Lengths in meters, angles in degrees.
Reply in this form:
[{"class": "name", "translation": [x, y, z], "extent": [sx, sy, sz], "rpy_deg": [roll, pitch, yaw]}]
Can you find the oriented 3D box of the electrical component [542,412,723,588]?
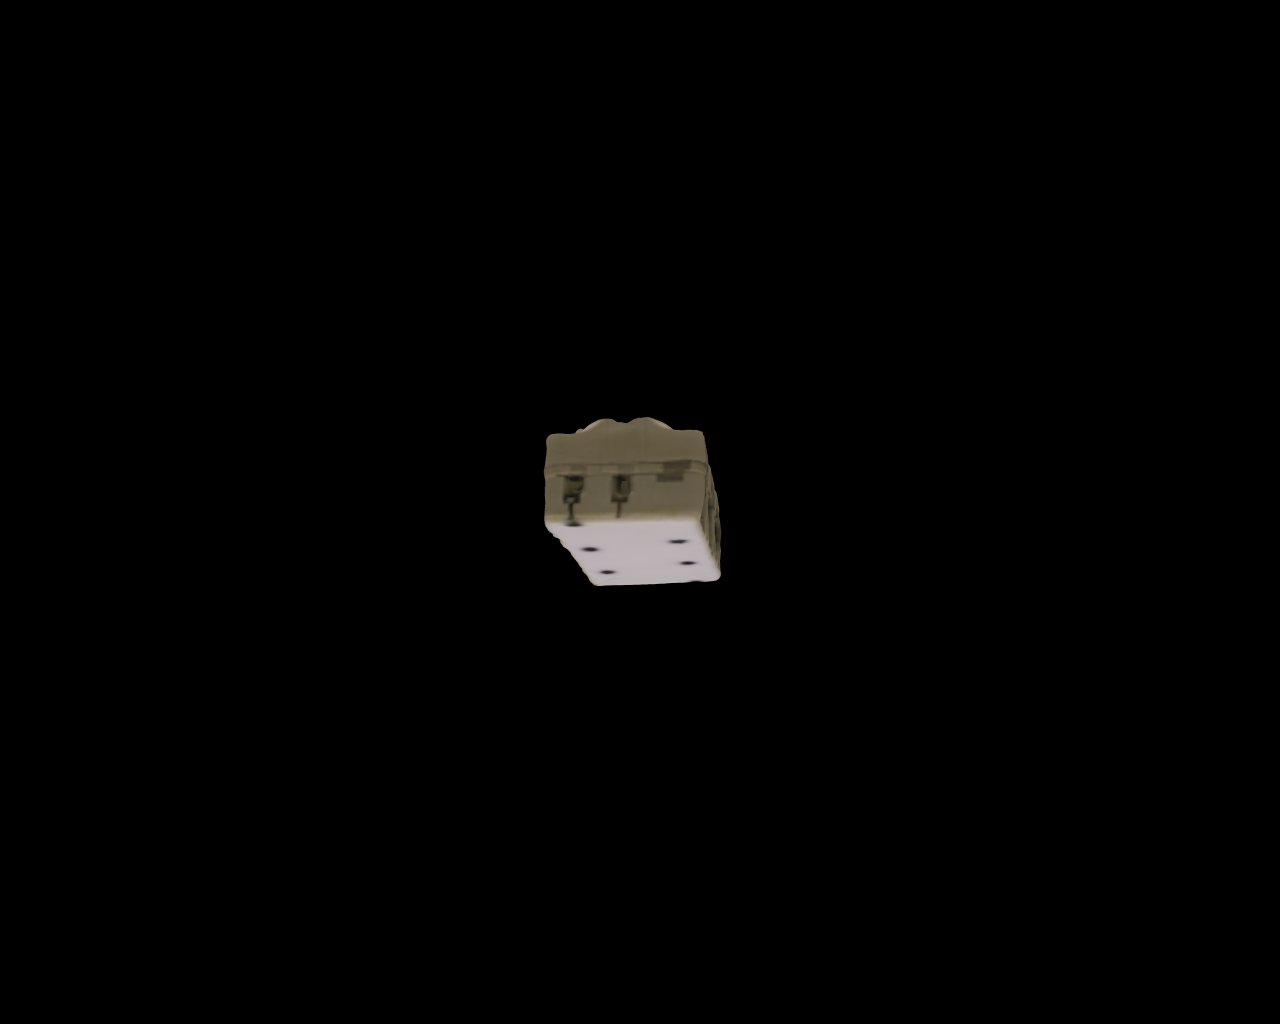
[{"class": "electrical component", "translation": [0.001, -0.003, 0.650], "extent": [0.089, 0.062, 0.150], "rpy_deg": [-2, -18, 7]}]
